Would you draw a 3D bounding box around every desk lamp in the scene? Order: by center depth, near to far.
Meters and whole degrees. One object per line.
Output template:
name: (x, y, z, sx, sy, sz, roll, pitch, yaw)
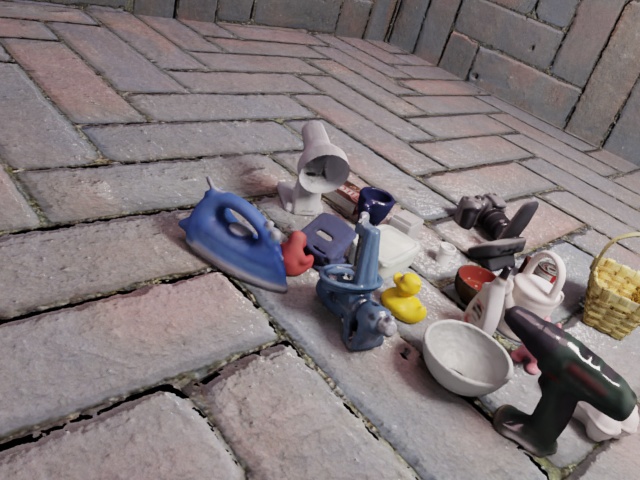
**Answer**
desk lamp: (-0.022, -0.165, 1.376, 0.118, 0.213, 0.202, 5, 32, -22)

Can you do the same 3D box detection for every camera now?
camera: (0.472, -0.066, 1.601, 0.143, 0.101, 0.136, 6, 32, -20)

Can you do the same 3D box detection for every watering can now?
watering can: (0.440, 0.113, 1.189, 0.173, 0.194, 0.100, -12, 41, -42)

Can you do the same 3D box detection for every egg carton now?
egg carton: (0.501, 0.295, 1.045, 0.107, 0.069, 0.150, 2, 33, -26)

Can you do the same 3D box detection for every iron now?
iron: (-0.150, -0.015, 1.127, 0.257, 0.141, 0.119, 30, 32, 20)

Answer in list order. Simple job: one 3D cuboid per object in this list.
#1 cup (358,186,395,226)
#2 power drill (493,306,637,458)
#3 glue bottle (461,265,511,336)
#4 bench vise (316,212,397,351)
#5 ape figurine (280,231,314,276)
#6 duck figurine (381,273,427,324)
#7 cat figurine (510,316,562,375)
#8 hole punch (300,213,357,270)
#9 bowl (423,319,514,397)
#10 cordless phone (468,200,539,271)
cup: (0.125, -0.069, 1.417, 0.091, 0.095, 0.118, 28, 31, 17)
power drill: (0.366, 0.239, 0.923, 0.229, 0.208, 0.076, 29, 31, 18)
glue bottle: (0.338, 0.121, 1.140, 0.037, 0.173, 0.078, 5, 32, -22)
bench vise: (0.087, 0.073, 1.032, 0.206, 0.220, 0.122, 37, 35, 29)
ape figurine: (-0.051, 0.023, 1.170, 0.077, 0.092, 0.076, 34, 33, 26)
duck figurine: (0.179, 0.110, 1.158, 0.078, 0.086, 0.104, -10, 40, -40)
cat figurine: (0.435, 0.198, 1.121, 0.128, 0.118, 0.067, -13, 42, -42)
hole punch: (0.011, 0.004, 1.236, 0.108, 0.091, 0.101, 33, 33, 25)
bowl: (0.252, 0.223, 1.022, 0.167, 0.075, 0.167, 14, 30, -8)
cordless phone: (0.466, -0.022, 1.438, 0.148, 0.185, 0.094, -11, 41, -41)
